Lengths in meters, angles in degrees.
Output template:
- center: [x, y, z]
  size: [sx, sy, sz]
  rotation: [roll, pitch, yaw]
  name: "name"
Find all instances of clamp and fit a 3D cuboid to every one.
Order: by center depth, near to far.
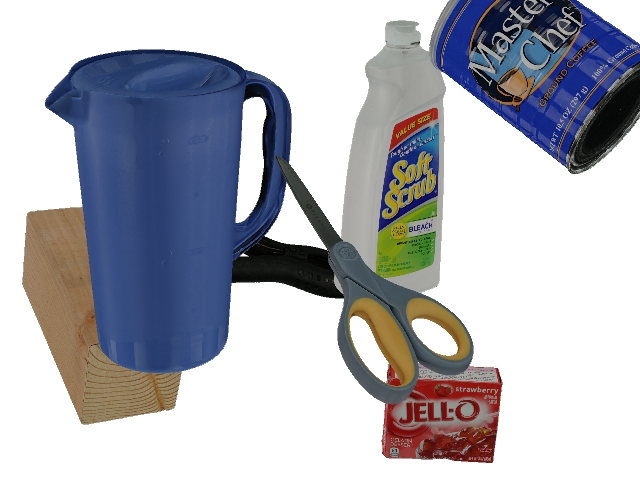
- center: [-0.036, 0.028, 1.132]
  size: [0.210, 0.036, 0.164]
  rotation: [16, 18, -6]
  name: "clamp"

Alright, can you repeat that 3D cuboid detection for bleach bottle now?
- center: [0.065, -0.073, 0.981]
  size: [0.102, 0.251, 0.068]
  rotation: [-11, 24, -26]
  name: "bleach bottle"

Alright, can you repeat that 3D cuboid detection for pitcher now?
- center: [-0.116, -0.023, 0.846]
  size: [0.149, 0.243, 0.144]
  rotation: [11, 26, 19]
  name: "pitcher"

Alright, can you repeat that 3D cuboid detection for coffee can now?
- center: [0.166, -0.132, 0.792]
  size: [0.140, 0.103, 0.102]
  rotation: [43, 20, 23]
  name: "coffee can"

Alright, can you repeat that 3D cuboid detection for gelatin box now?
- center: [0.095, 0.136, 0.842]
  size: [0.089, 0.073, 0.030]
  rotation: [3, 22, 2]
  name: "gelatin box"

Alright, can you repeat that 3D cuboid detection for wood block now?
- center: [-0.205, 0.061, 0.988]
  size: [0.090, 0.091, 0.206]
  rotation: [-5, 36, -29]
  name: "wood block"

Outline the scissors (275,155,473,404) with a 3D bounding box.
- center: [0.035, 0.018, 0.685]
  size: [0.096, 0.202, 0.016]
  rotation: [4, -44, -22]
  name: "scissors"
